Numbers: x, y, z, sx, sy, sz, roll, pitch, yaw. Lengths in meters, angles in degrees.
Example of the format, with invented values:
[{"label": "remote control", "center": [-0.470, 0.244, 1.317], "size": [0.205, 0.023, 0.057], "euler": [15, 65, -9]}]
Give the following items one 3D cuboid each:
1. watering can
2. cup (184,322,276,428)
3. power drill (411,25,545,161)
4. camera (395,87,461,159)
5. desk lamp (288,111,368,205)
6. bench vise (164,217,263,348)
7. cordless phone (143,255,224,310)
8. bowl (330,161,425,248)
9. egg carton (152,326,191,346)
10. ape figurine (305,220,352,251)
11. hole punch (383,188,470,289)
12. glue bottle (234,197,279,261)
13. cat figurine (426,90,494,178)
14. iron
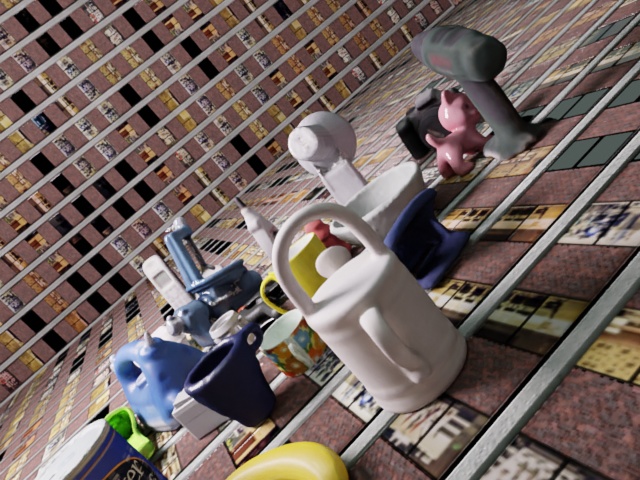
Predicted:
[{"label": "watering can", "center": [0.033, 0.052, 0.516], "size": [0.101, 0.194, 0.172], "euler": [-45, 15, -19]}, {"label": "cup", "center": [-0.091, 0.167, 0.688], "size": [0.091, 0.095, 0.118], "euler": [-20, 25, 54]}, {"label": "power drill", "center": [0.223, -0.221, 0.830], "size": [0.075, 0.208, 0.229], "euler": [-39, 14, 3]}, {"label": "camera", "center": [0.209, -0.224, 1.099], "size": [0.143, 0.101, 0.137], "euler": [-32, 16, 29]}, {"label": "desk lamp", "center": [0.029, -0.128, 1.036], "size": [0.118, 0.214, 0.203], "euler": [-35, 15, 17]}, {"label": "bench vise", "center": [-0.217, 0.071, 1.046], "size": [0.121, 0.220, 0.207], "euler": [-32, 16, 28]}, {"label": "cordless phone", "center": [-0.275, 0.090, 1.212], "size": [0.147, 0.185, 0.094], "euler": [-38, 15, 9]}, {"label": "bowl", "center": [0.100, -0.040, 0.871], "size": [0.167, 0.075, 0.167], "euler": [-37, 14, 12]}, {"label": "egg carton", "center": [-0.314, 0.226, 1.134], "size": [0.107, 0.069, 0.150], "euler": [-46, 15, -23]}, {"label": "ape figurine", "center": [0.009, 0.003, 0.938], "size": [0.078, 0.092, 0.076], "euler": [-47, 16, -25]}, {"label": "hole punch", "center": [0.105, 0.004, 0.690], "size": [0.109, 0.091, 0.101], "euler": [-48, 16, -30]}, {"label": "glue bottle", "center": [-0.116, -0.020, 1.162], "size": [0.037, 0.173, 0.078], "euler": [-35, 15, 17]}, {"label": "cat figurine", "center": [0.216, -0.180, 0.914], "size": [0.128, 0.118, 0.067], "euler": [-46, 16, -23]}, {"label": "iron", "center": [-0.273, 0.216, 0.910], "size": [0.257, 0.141, 0.119], "euler": [-25, 21, 46]}]
